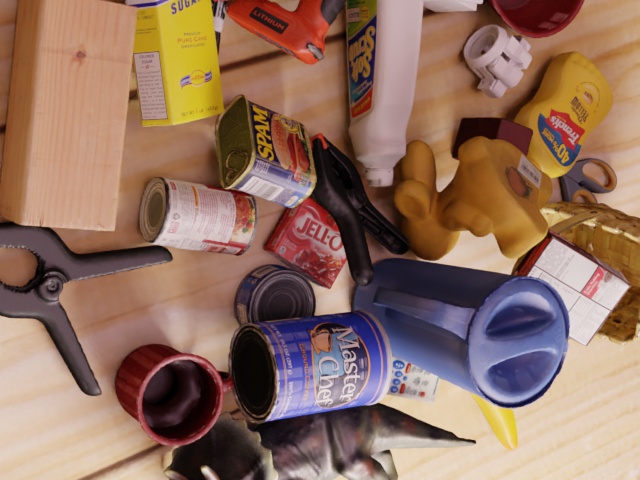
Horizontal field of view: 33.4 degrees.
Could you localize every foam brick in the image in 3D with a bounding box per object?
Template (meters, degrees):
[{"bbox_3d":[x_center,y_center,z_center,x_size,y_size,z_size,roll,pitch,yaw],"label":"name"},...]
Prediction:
[{"bbox_3d":[0.203,-0.113,1.255,0.051,0.078,0.053,16,89,-30],"label":"foam brick"}]

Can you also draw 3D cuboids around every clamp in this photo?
[{"bbox_3d":[0.030,-0.032,1.153,0.171,0.039,0.120,53,27,-9],"label":"clamp"},{"bbox_3d":[-0.260,0.052,1.026,0.209,0.036,0.164,23,86,-29],"label":"clamp"}]

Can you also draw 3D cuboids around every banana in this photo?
[{"bbox_3d":[0.194,0.186,1.308,0.197,0.037,0.069,45,51,-37],"label":"banana"}]

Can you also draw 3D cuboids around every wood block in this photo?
[{"bbox_3d":[-0.234,-0.117,0.986,0.090,0.090,0.206,5,95,-30],"label":"wood block"}]

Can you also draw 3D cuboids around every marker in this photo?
[{"bbox_3d":[-0.103,-0.244,1.087,0.020,0.020,0.121,9,92,-32],"label":"marker"}]

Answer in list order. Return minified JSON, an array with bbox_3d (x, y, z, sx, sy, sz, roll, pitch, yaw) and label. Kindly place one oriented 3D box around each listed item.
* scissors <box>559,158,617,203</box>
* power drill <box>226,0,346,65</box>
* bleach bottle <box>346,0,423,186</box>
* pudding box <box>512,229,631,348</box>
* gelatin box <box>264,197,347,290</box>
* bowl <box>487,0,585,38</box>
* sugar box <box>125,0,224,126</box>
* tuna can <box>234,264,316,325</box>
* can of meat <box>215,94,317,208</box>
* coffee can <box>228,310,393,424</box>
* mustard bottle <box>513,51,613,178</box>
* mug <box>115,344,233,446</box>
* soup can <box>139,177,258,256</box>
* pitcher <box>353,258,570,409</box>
[{"bbox_3d":[0.300,-0.079,1.354,0.201,0.016,0.096,12,91,-31],"label":"scissors"},{"bbox_3d":[-0.015,-0.288,1.076,0.188,0.184,0.057,-58,162,5],"label":"power drill"},{"bbox_3d":[0.069,-0.183,1.149,0.068,0.103,0.251,-4,98,-27],"label":"bleach bottle"},{"bbox_3d":[0.270,0.053,1.175,0.113,0.039,0.090,30,104,-11],"label":"pudding box"},{"bbox_3d":[-0.008,0.001,1.173,0.089,0.030,0.073,36,78,-30],"label":"gelatin box"},{"bbox_3d":[0.242,-0.319,1.260,0.161,0.055,0.162,-5,100,-30],"label":"bowl"},{"bbox_3d":[-0.142,-0.204,1.034,0.093,0.048,0.176,-27,117,-58],"label":"sugar box"},{"bbox_3d":[-0.047,0.071,1.158,0.086,0.034,0.086,-5,100,-30],"label":"tuna can"},{"bbox_3d":[-0.056,-0.089,1.095,0.083,0.058,0.102,19,45,-34],"label":"can of meat"},{"bbox_3d":[-0.010,0.130,1.109,0.140,0.103,0.103,-4,99,-32],"label":"coffee can"},{"bbox_3d":[0.281,-0.133,1.296,0.096,0.058,0.191,48,65,-26],"label":"mustard bottle"},{"bbox_3d":[-0.146,0.150,1.082,0.117,0.082,0.093,-11,103,-29],"label":"mug"},{"bbox_3d":[-0.123,-0.023,1.079,0.102,0.069,0.068,9,93,-31],"label":"soup can"},{"bbox_3d":[0.132,0.084,1.144,0.144,0.243,0.149,-31,112,-24],"label":"pitcher"}]
